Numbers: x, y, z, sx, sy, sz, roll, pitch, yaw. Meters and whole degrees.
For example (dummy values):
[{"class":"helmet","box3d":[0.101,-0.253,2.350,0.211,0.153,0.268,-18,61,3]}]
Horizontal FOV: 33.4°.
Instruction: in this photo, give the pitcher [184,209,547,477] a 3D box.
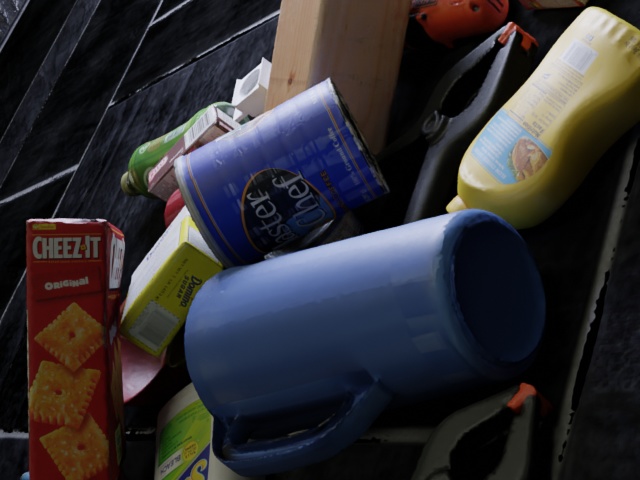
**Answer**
[{"class":"pitcher","box3d":[0.025,0.067,0.723,0.243,0.144,0.149,-19,82,45]}]

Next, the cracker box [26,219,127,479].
[{"class":"cracker box","box3d":[-0.200,0.093,0.895,0.164,0.072,0.214,163,107,-82]}]

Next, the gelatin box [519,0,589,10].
[{"class":"gelatin box","box3d":[0.203,-0.229,0.856,0.089,0.030,0.073,-59,26,-6]}]

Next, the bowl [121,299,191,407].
[{"class":"bowl","box3d":[-0.149,0.099,1.033,0.162,0.055,0.162,-37,36,32]}]

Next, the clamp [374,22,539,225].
[{"class":"clamp","box3d":[0.095,-0.084,0.864,0.210,0.036,0.165,-56,28,8]}]

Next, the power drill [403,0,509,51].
[{"class":"power drill","box3d":[0.125,-0.260,0.986,0.185,0.057,0.187,5,67,55]}]

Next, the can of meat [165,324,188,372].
[{"class":"can of meat","box3d":[-0.063,0.085,0.884,0.102,0.083,0.057,-37,33,33]}]

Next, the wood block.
[{"class":"wood block","box3d":[0.018,-0.187,0.956,0.091,0.090,0.206,23,105,62]}]

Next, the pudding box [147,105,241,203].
[{"class":"pudding box","box3d":[-0.114,-0.073,1.128,0.114,0.090,0.039,-43,32,22]}]

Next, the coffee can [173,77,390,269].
[{"class":"coffee can","box3d":[-0.030,-0.051,0.844,0.140,0.102,0.103,-27,33,7]}]

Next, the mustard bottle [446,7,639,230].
[{"class":"mustard bottle","box3d":[0.151,-0.065,0.732,0.192,0.058,0.096,-49,33,12]}]

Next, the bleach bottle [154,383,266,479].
[{"class":"bleach bottle","box3d":[-0.081,0.220,0.794,0.103,0.068,0.251,-38,35,27]}]

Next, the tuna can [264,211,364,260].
[{"class":"tuna can","box3d":[-0.006,0.001,0.914,0.086,0.033,0.086,-33,23,16]}]

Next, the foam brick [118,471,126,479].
[{"class":"foam brick","box3d":[-0.229,0.243,1.013,0.078,0.051,0.053,-57,28,-1]}]

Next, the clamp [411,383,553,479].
[{"class":"clamp","box3d":[0.069,0.154,0.629,0.120,0.039,0.171,23,71,40]}]

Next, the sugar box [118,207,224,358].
[{"class":"sugar box","box3d":[-0.125,0.029,0.917,0.093,0.048,0.176,-52,10,7]}]

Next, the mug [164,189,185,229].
[{"class":"mug","box3d":[-0.110,-0.023,1.058,0.117,0.093,0.082,-41,9,-39]}]
